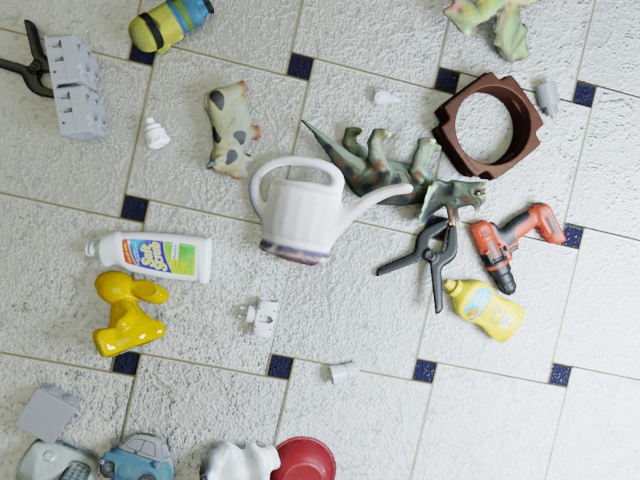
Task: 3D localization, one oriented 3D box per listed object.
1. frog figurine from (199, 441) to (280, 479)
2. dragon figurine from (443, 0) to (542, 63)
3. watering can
[{"bbox_3d":[-0.174,0.491,1.111,0.162,0.138,0.121,-34,-4,-32],"label":"frog figurine"},{"bbox_3d":[0.443,-0.514,1.128,0.412,0.238,0.124,-9,30,-27],"label":"dragon figurine"},{"bbox_3d":[0.003,-0.054,1.066,0.348,0.223,0.104,12,5,17],"label":"watering can"}]
